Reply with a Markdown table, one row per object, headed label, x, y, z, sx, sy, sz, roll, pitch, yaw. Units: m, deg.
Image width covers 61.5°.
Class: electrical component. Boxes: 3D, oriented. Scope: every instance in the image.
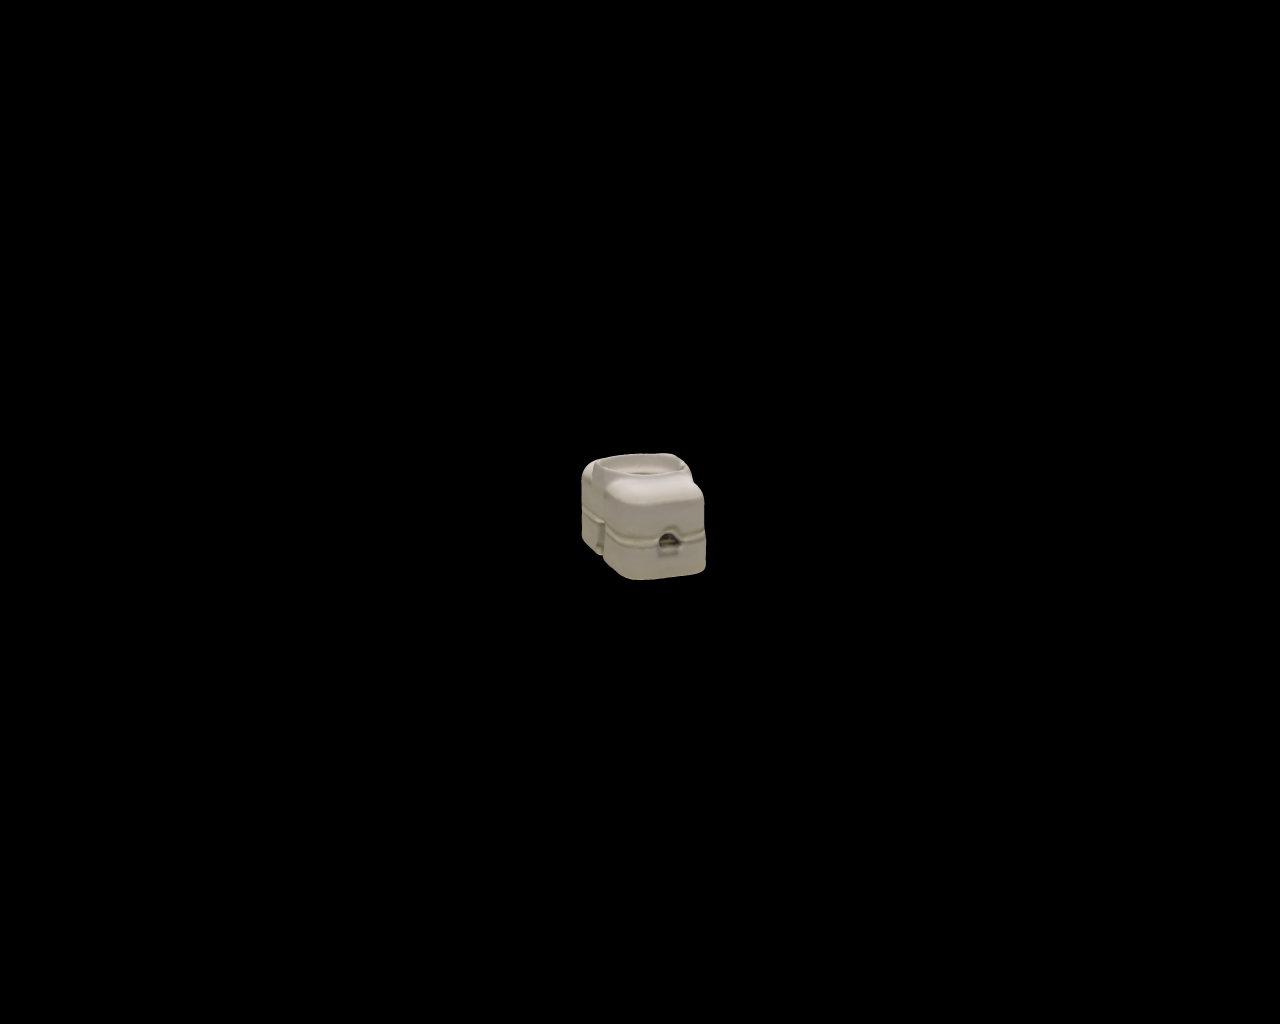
| label | x | y | z | sx | sy | sz | roll | pitch | yaw |
| --- | --- | --- | --- | --- | --- | --- | --- | --- | --- |
| electrical component | 0.001 | -0.003 | 0.650 | 0.054 | 0.059 | 0.095 | -6 | 17 | -19 |
